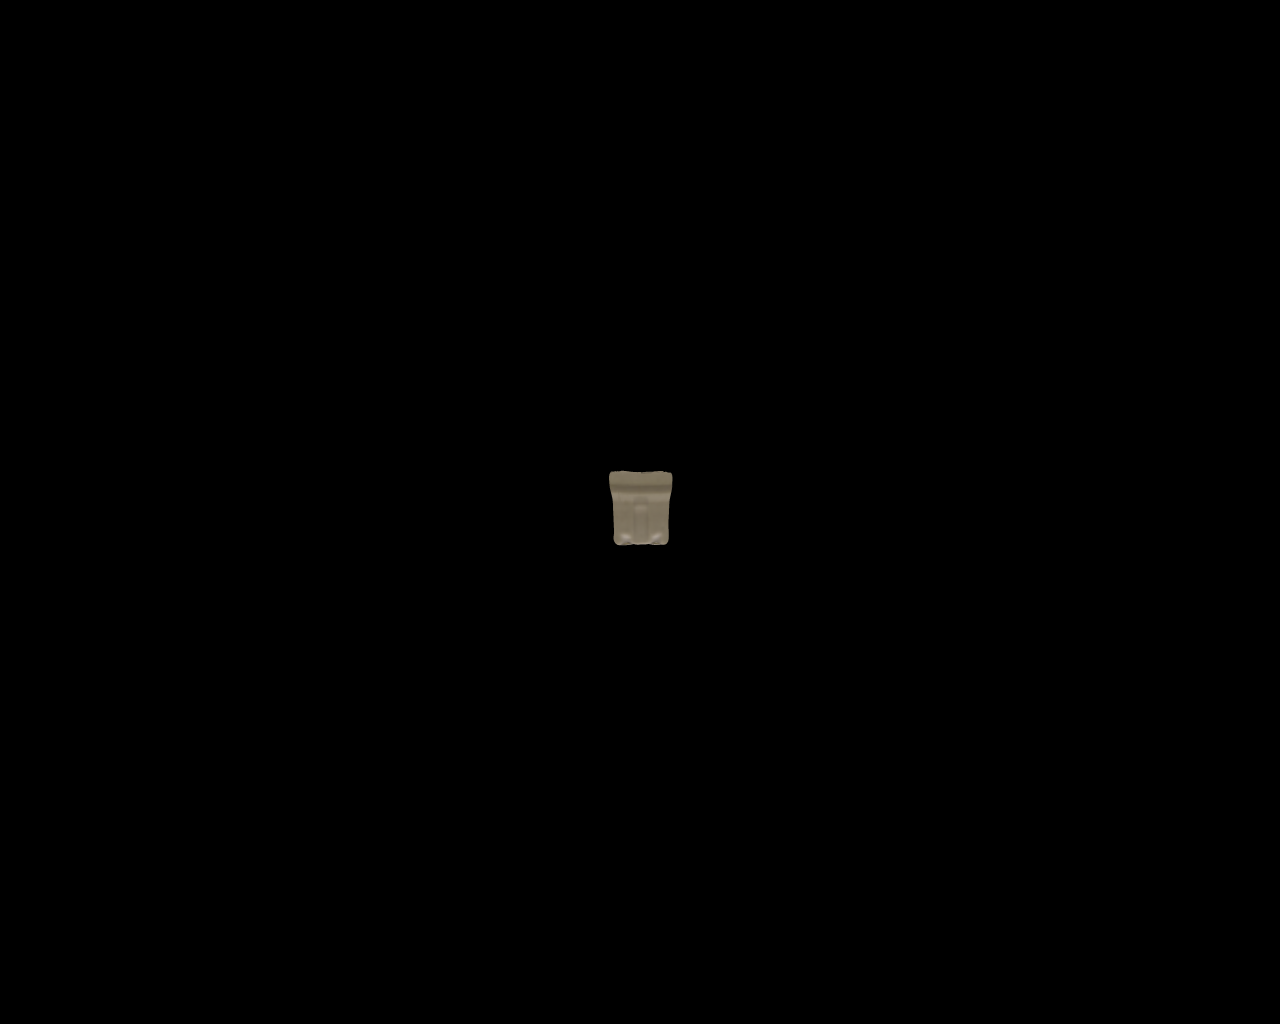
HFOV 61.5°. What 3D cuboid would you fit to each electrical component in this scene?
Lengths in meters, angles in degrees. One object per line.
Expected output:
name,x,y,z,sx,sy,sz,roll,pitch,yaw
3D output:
electrical component,0.001,-0.003,0.650,0.040,0.046,0.040,0,4,0
